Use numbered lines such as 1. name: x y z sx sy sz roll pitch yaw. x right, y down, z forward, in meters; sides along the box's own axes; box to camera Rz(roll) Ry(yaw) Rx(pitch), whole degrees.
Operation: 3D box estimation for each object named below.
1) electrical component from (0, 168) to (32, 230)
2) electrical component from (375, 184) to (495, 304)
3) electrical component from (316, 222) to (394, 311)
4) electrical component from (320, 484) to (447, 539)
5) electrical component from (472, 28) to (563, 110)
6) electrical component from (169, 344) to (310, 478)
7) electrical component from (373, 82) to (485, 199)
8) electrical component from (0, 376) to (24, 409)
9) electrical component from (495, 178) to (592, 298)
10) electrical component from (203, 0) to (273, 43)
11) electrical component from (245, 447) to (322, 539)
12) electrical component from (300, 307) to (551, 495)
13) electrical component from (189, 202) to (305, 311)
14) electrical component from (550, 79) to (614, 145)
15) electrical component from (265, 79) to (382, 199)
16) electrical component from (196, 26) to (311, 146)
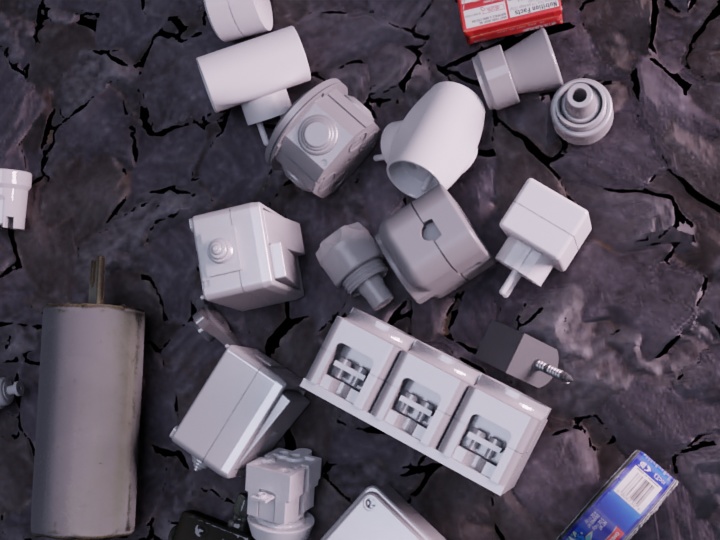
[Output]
1. electrical component: -0.286 -0.057 0.863 0.040 0.040 0.046 3 88 14
2. electrical component: 0.051 -0.015 0.745 0.059 0.095 0.053 -33 76 8
3. electrical component: 0.000 0.000 0.783 0.043 0.043 0.062 -37 77 7
4. electrical component: 0.016 0.223 0.742 0.109 0.056 0.108 42 94 15
5. electrical component: 0.113 -0.143 0.773 0.055 0.045 0.045 -19 79 11
6. electrical component: -0.087 0.110 0.780 0.061 0.062 0.096 32 91 15
7. electrical component: 0.042 -0.091 0.780 0.079 0.044 0.077 -2 50 46
8. electrical component: -0.302 0.100 0.845 0.078 0.040 0.040 -12 80 12
9. electrical component: 0.119 -0.014 0.743 0.047 0.066 0.076 33 92 16
10. electrical component: -0.085 -0.251 0.832 0.074 0.052 0.138 -12 80 12
11. electrical component: -0.055 0.163 0.768 0.048 0.066 0.055 9 101 26
12. electrical component: 0.048 0.087 0.735 0.150 0.089 0.061 27 90 16
13. electrical component: -0.079 -0.010 0.775 0.061 0.096 0.061 -12 79 12
14. electrical component: 0.154 -0.113 0.749 0.043 0.062 0.043 -2 82 14
15. electrical component: -0.027 -0.095 0.784 0.051 0.080 0.080 42 94 10
16. electrical component: -0.075 -0.135 0.816 0.077 0.044 0.079 -20 102 -6
